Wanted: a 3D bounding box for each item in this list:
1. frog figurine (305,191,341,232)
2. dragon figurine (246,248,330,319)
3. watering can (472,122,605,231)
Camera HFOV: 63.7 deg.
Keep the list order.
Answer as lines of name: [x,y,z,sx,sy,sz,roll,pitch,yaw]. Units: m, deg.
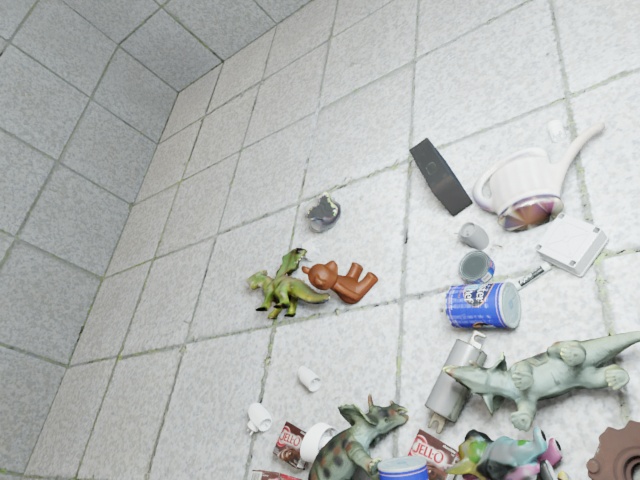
frog figurine: [0.005,-0.091,1.807,0.158,0.122,0.139,128,159,-77]
dragon figurine: [-0.102,0.128,1.693,0.407,0.120,0.248,-17,52,37]
watering can: [0.540,-0.150,1.266,0.344,0.102,0.230,-25,46,32]
